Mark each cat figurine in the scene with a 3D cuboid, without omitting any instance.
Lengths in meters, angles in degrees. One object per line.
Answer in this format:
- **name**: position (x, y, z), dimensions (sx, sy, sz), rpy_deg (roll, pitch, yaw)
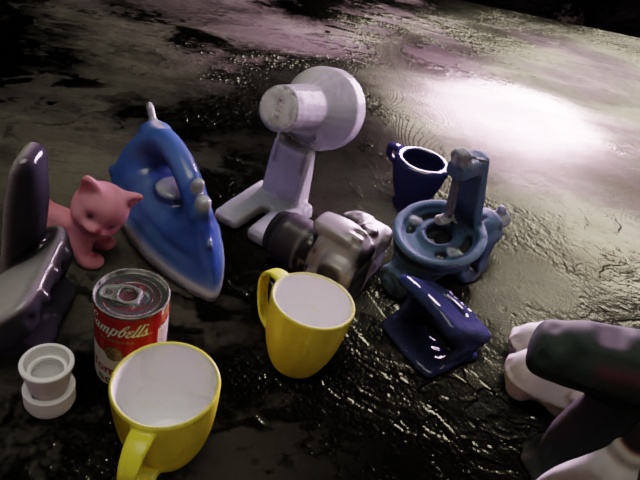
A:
- **cat figurine**: position (-0.277, -0.033, 0.666), dimensions (0.128, 0.118, 0.067), rpy_deg (13, 36, -3)

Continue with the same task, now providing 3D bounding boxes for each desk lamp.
- **desk lamp**: position (-0.035, -0.129, 0.804), dimensions (0.117, 0.213, 0.204), rpy_deg (27, 37, 16)

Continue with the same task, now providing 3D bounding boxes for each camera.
- **camera**: position (0.007, 0.003, 0.740), dimensions (0.136, 0.101, 0.143), rpy_deg (29, 38, 18)

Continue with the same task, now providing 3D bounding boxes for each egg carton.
- **egg carton**: position (0.288, 0.159, 0.663), dimensions (0.150, 0.069, 0.107), rpy_deg (21, 36, 8)

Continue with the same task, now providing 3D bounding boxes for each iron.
- **iron**: position (-0.177, -0.057, 0.716), dimensions (0.119, 0.141, 0.257), rpy_deg (-13, 44, -34)

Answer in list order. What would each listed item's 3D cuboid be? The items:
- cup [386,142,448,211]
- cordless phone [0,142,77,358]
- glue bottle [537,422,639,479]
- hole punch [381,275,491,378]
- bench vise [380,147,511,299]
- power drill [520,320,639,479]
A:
- **cup**: position (0.143, -0.098, 0.933), dimensions (0.092, 0.095, 0.117), rpy_deg (-23, 50, -41)
- **cordless phone**: position (-0.292, 0.011, 0.543), dimensions (0.094, 0.185, 0.147), rpy_deg (6, 37, -13)
- **glue bottle**: position (0.234, 0.210, 0.484), dimensions (0.037, 0.173, 0.078), rpy_deg (-8, 42, -29)
- **hole punch**: position (0.142, 0.091, 0.681), dimensions (0.101, 0.091, 0.108), rpy_deg (-12, 44, -33)
- **bench vise**: position (0.179, -0.037, 0.756), dimensions (0.121, 0.220, 0.208), rpy_deg (32, 39, 22)
- **power drill**: position (0.290, 0.168, 0.532), dimensions (0.229, 0.208, 0.076), rpy_deg (22, 36, 8)
